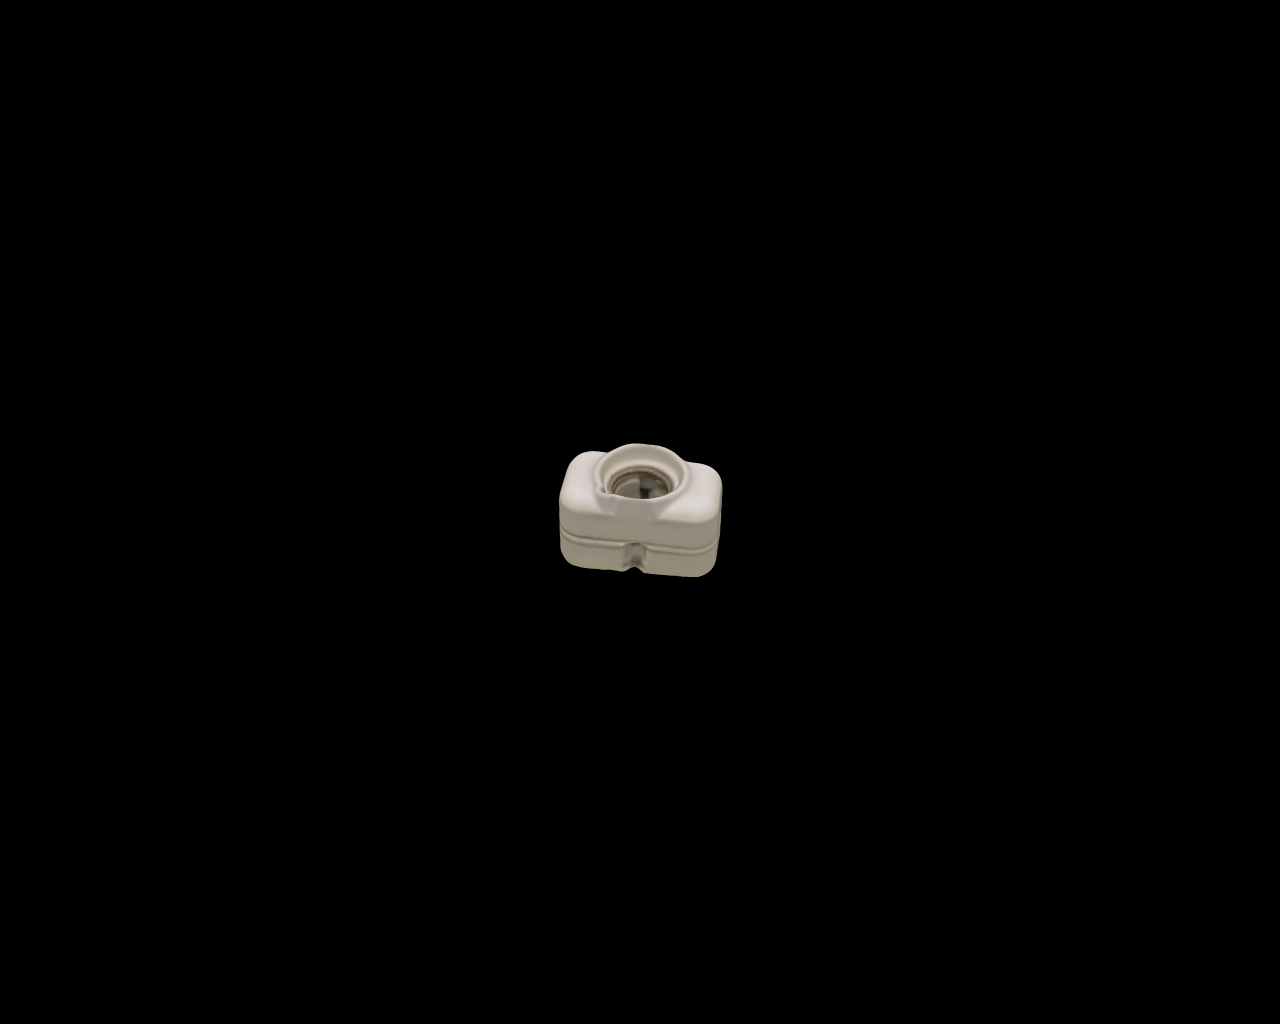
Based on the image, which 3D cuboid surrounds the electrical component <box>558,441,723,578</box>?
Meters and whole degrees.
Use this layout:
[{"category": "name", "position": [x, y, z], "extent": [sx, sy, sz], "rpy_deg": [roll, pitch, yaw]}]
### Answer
[{"category": "electrical component", "position": [0.001, -0.003, 0.650], "extent": [0.095, 0.059, 0.054], "rpy_deg": [6, 43, 7]}]
